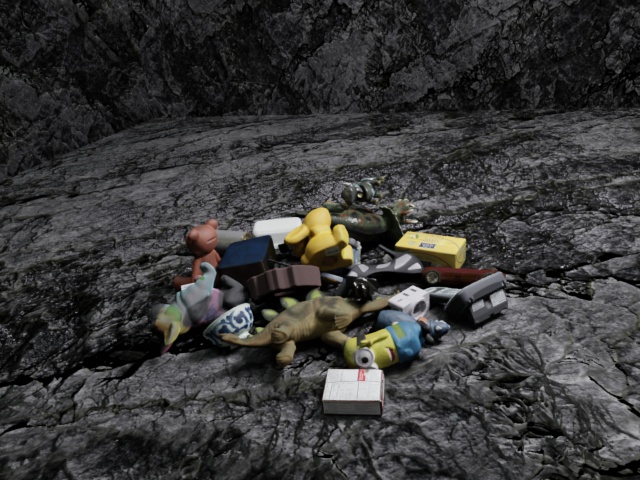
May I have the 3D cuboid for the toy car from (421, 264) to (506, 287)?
[{"bbox_3d":[0.355,0.093,1.335,0.202,0.053,0.089,3,7,17],"label":"toy car"}]

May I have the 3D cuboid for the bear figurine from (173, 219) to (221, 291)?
[{"bbox_3d":[-0.329,0.041,1.440,0.132,0.195,0.120,7,31,28],"label":"bear figurine"}]

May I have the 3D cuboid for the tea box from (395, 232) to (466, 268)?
[{"bbox_3d":[0.299,0.034,1.455,0.170,0.068,0.098,9,28,27],"label":"tea box"}]

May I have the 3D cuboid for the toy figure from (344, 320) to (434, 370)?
[{"bbox_3d":[0.137,0.217,1.091,0.180,0.082,0.089,-21,-1,-12],"label":"toy figure"}]

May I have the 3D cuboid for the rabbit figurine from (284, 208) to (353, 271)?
[{"bbox_3d":[-0.003,-0.004,1.381,0.162,0.121,0.173,-22,52,12],"label":"rabbit figurine"}]

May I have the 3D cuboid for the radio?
[{"bbox_3d":[-0.196,0.060,1.473,0.131,0.073,0.230,-12,16,4],"label":"radio"}]

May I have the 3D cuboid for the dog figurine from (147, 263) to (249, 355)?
[{"bbox_3d":[-0.286,0.177,1.247,0.191,0.108,0.219,35,54,-9],"label":"dog figurine"}]

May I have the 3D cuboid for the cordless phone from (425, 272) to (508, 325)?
[{"bbox_3d":[0.330,0.125,1.258,0.146,0.088,0.184,-20,11,-26],"label":"cordless phone"}]

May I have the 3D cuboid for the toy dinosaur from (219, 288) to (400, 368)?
[{"bbox_3d":[0.006,0.173,1.192,0.471,0.105,0.199,-5,19,-23],"label":"toy dinosaur"}]

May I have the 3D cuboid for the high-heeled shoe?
[{"bbox_3d":[0.154,0.108,1.366,0.145,0.086,0.249,38,61,15],"label":"high-heeled shoe"}]

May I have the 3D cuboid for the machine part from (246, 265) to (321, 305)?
[{"bbox_3d":[-0.085,0.109,1.298,0.179,0.056,0.179,-13,-15,-3],"label":"machine part"}]

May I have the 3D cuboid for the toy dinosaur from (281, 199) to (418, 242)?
[{"bbox_3d":[0.104,-0.044,1.519,0.405,0.131,0.192,-7,11,-40],"label":"toy dinosaur"}]

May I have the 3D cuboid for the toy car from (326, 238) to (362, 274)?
[{"bbox_3d":[0.037,0.041,1.463,0.162,0.109,0.103,-1,-8,11],"label":"toy car"}]

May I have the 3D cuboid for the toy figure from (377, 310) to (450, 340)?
[{"bbox_3d":[0.203,0.188,1.167,0.155,0.057,0.064,9,35,20],"label":"toy figure"}]

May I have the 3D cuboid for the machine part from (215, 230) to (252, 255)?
[{"bbox_3d":[-0.295,0.008,1.642,0.243,0.079,0.079,3,27,21],"label":"machine part"}]

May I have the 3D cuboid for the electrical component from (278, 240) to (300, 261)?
[{"bbox_3d":[-0.074,0.018,1.564,0.119,0.074,0.048,-13,21,22],"label":"electrical component"}]

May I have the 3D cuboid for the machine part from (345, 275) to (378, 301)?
[{"bbox_3d":[0.098,0.107,1.245,0.084,0.039,0.139,13,7,1],"label":"machine part"}]

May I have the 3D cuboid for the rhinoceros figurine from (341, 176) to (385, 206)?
[{"bbox_3d":[0.120,-0.143,1.534,0.112,0.073,0.190,13,20,20],"label":"rhinoceros figurine"}]
